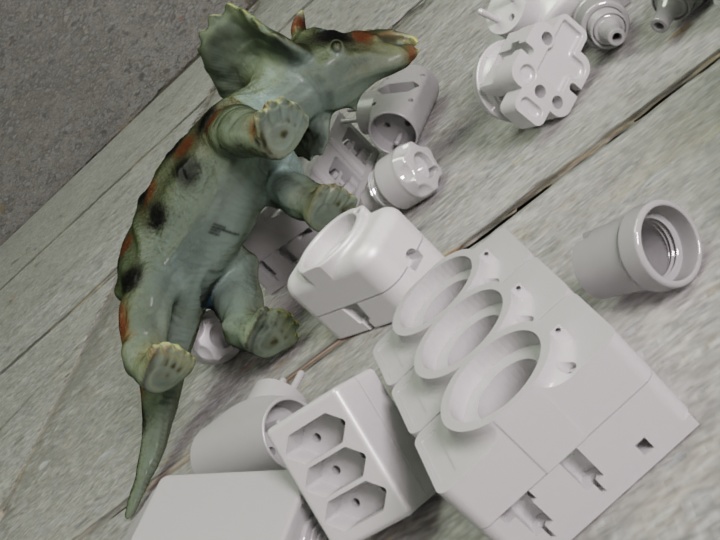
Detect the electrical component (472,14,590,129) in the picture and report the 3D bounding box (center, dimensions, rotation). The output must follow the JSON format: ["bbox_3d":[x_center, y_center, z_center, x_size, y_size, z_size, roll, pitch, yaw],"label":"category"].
[{"bbox_3d":[0.113,-0.131,0.731,0.078,0.058,0.057,-62,23,-14],"label":"electrical component"}]

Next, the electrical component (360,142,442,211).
[{"bbox_3d":[0.027,-0.064,0.798,0.062,0.043,0.043,-30,24,41],"label":"electrical component"}]

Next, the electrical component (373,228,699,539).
[{"bbox_3d":[0.064,0.045,0.470,0.089,0.062,0.150,-44,19,6],"label":"electrical component"}]

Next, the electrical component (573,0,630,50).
[{"bbox_3d":[0.166,-0.165,0.727,0.035,0.035,0.061,-40,22,16],"label":"electrical component"}]

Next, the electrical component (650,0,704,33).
[{"bbox_3d":[0.199,-0.174,0.676,0.035,0.035,0.061,-13,41,58],"label":"electrical component"}]

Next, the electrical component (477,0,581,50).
[{"bbox_3d":[0.118,-0.181,0.773,0.077,0.079,0.044,-50,46,29],"label":"electrical component"}]

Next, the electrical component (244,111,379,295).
[{"bbox_3d":[-0.050,-0.063,0.926,0.089,0.062,0.150,-33,23,33],"label":"electrical component"}]

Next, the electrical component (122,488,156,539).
[{"bbox_3d":[-0.095,0.157,0.599,0.077,0.047,0.065,-22,30,45],"label":"electrical component"}]

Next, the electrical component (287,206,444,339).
[{"bbox_3d":[0.000,0.000,0.698,0.095,0.059,0.053,-22,30,49],"label":"electrical component"}]

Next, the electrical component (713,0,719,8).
[{"bbox_3d":[0.216,-0.181,0.621,0.048,0.055,0.066,-30,24,37],"label":"electrical component"}]

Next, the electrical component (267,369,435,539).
[{"bbox_3d":[0.006,0.085,0.519,0.047,0.065,0.077,-35,-7,28],"label":"electrical component"}]

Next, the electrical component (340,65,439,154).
[{"bbox_3d":[0.022,-0.137,0.928,0.079,0.043,0.077,-2,39,24],"label":"electrical component"}]

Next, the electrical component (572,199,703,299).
[{"bbox_3d":[0.125,-0.007,0.488,0.040,0.040,0.046,-56,17,-27],"label":"electrical component"}]

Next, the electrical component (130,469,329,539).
[{"bbox_3d":[-0.065,0.146,0.516,0.100,0.048,0.099,-8,38,26],"label":"electrical component"}]

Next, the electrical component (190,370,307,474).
[{"bbox_3d":[-0.056,0.093,0.651,0.077,0.043,0.079,-26,27,44],"label":"electrical component"}]

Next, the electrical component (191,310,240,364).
[{"bbox_3d":[-0.123,0.055,0.867,0.043,0.043,0.062,-55,20,-25],"label":"electrical component"}]
